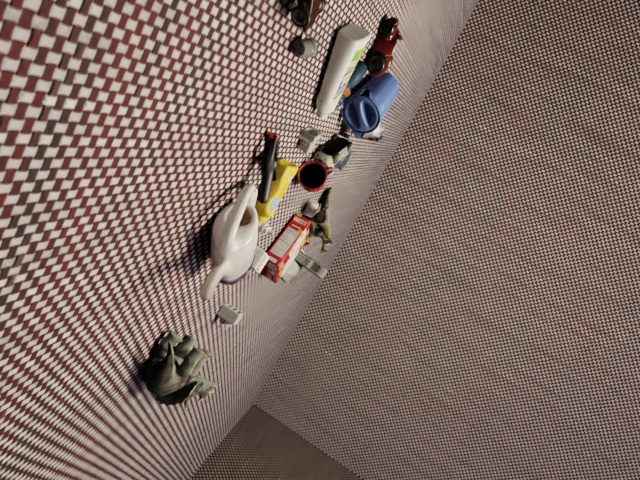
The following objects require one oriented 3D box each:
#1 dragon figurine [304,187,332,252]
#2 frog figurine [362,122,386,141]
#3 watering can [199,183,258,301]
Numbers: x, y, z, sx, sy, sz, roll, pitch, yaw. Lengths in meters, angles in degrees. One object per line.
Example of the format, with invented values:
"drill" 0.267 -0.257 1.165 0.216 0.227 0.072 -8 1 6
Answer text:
"dragon figurine" 0.006 -0.103 2.041 0.402 0.122 0.248 116 -15 -58
"frog figurine" 0.187 -0.463 1.936 0.140 0.123 0.156 -40 124 -39
"watering can" -0.209 0.028 1.176 0.219 0.104 0.356 106 0 -52
